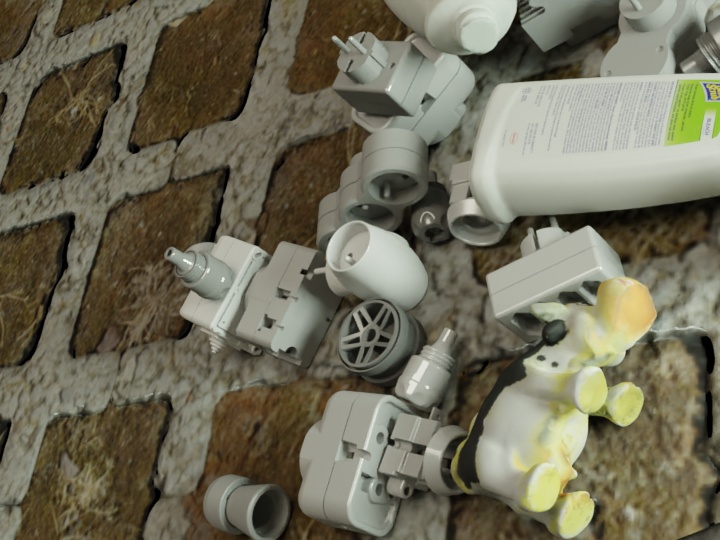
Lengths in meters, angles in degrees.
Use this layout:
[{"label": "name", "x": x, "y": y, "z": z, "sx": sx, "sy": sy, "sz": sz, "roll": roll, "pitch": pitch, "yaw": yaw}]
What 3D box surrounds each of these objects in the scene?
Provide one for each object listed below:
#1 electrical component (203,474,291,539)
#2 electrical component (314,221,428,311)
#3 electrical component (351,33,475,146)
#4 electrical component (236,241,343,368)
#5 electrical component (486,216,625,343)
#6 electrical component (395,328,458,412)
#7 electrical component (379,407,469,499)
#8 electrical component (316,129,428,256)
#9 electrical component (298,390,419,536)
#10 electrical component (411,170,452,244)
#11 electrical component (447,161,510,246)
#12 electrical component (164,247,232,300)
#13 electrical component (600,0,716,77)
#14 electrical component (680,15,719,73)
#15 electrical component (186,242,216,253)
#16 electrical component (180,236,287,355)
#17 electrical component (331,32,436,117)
[{"label": "electrical component", "x": -0.088, "y": 0.183, "z": 0.831, "sx": 0.055, "sy": 0.045, "sz": 0.045, "roll": 2, "pitch": 66, "yaw": 43}, {"label": "electrical component", "x": 0.000, "y": 0.000, "z": 0.846, "sx": 0.079, "sy": 0.077, "sz": 0.044, "roll": -10, "pitch": 58, "yaw": 38}, {"label": "electrical component", "x": 0.048, "y": -0.144, "z": 0.907, "sx": 0.095, "sy": 0.059, "sz": 0.054, "roll": -51, "pitch": 43, "yaw": 3}, {"label": "electrical component", "x": -0.058, "y": 0.027, "z": 0.898, "sx": 0.056, "sy": 0.050, "sz": 0.089, "roll": 15, "pitch": 75, "yaw": 45}, {"label": "electrical component", "x": 0.134, "y": -0.004, "z": 0.752, "sx": 0.083, "sy": 0.047, "sz": 0.075, "roll": -28, "pitch": 49, "yaw": 26}, {"label": "electrical component", "x": 0.053, "y": 0.071, "z": 0.786, "sx": 0.035, "sy": 0.035, "sz": 0.061, "roll": 19, "pitch": 75, "yaw": 46}, {"label": "electrical component", "x": 0.051, "y": 0.129, "z": 0.744, "sx": 0.055, "sy": 0.048, "sz": 0.066, "roll": 3, "pitch": 66, "yaw": 50}, {"label": "electrical component", "x": 0.010, "y": -0.071, "z": 0.870, "sx": 0.138, "sy": 0.052, "sz": 0.073, "roll": 131, "pitch": 149, "yaw": -50}, {"label": "electrical component", "x": -0.003, "y": 0.138, "z": 0.778, "sx": 0.059, "sy": 0.054, "sz": 0.095, "roll": 0, "pitch": 65, "yaw": 42}, {"label": "electrical component", "x": 0.058, "y": -0.053, "z": 0.860, "sx": 0.035, "sy": 0.035, "sz": 0.061, "roll": -24, "pitch": 48, "yaw": 28}, {"label": "electrical component", "x": 0.093, "y": -0.052, "z": 0.821, "sx": 0.066, "sy": 0.048, "sz": 0.055, "roll": -11, "pitch": 50, "yaw": 37}, {"label": "electrical component", "x": -0.135, "y": -0.001, "z": 0.882, "sx": 0.035, "sy": 0.061, "sz": 0.035, "roll": -22, "pitch": 52, "yaw": 30}, {"label": "electrical component", "x": 0.212, "y": -0.187, "z": 0.780, "sx": 0.052, "sy": 0.074, "sz": 0.138, "roll": 9, "pitch": 71, "yaw": 44}, {"label": "electrical component", "x": 0.253, "y": -0.154, "z": 0.746, "sx": 0.062, "sy": 0.048, "sz": 0.048, "roll": -34, "pitch": 46, "yaw": 29}, {"label": "electrical component", "x": -0.141, "y": 0.004, "z": 0.996, "sx": 0.040, "sy": 0.040, "sz": 0.046, "roll": -29, "pitch": 55, "yaw": 25}, {"label": "electrical component", "x": -0.110, "y": 0.027, "z": 0.936, "sx": 0.061, "sy": 0.062, "sz": 0.096, "roll": 19, "pitch": 78, "yaw": 46}, {"label": "electrical component", "x": 0.008, "y": -0.162, "z": 0.851, "sx": 0.066, "sy": 0.077, "sz": 0.047, "roll": 14, "pitch": 74, "yaw": 45}]
